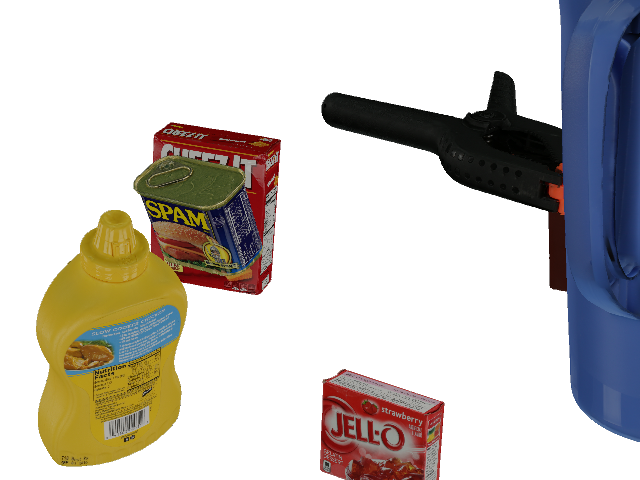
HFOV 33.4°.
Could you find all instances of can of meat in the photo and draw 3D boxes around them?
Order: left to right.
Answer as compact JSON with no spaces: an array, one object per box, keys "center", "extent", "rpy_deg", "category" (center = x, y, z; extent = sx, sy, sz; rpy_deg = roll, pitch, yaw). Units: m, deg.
[{"center":[-0.106,-0.021,0.944],"extent":[0.102,0.084,0.057],"rpy_deg":[13,46,31],"category":"can of meat"}]

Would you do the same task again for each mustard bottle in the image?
[{"center":[-0.133,0.060,0.683],"extent":[0.096,0.192,0.058],"rpy_deg":[-16,47,-29],"category":"mustard bottle"}]

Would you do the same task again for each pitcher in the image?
[{"center":[0.176,-0.020,0.528],"extent":[0.149,0.243,0.145],"rpy_deg":[-4,20,-2],"category":"pitcher"}]

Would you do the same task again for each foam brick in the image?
[{"center":[0.227,0.003,0.894],"extent":[0.051,0.078,0.053],"rpy_deg":[-20,22,-41],"category":"foam brick"}]

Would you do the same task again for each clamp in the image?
[{"center":[0.103,-0.072,0.748],"extent":[0.164,0.036,0.210],"rpy_deg":[-8,29,-16],"category":"clamp"}]

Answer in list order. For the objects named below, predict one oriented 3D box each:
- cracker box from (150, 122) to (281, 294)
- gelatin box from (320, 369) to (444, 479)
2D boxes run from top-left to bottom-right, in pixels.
[{"center":[-0.147,-0.042,1.471],"extent":[0.164,0.214,0.072],"rpy_deg":[10,24,11],"category":"cracker box"},{"center":[0.042,0.140,0.759],"extent":[0.089,0.073,0.030],"rpy_deg":[14,21,33],"category":"gelatin box"}]
